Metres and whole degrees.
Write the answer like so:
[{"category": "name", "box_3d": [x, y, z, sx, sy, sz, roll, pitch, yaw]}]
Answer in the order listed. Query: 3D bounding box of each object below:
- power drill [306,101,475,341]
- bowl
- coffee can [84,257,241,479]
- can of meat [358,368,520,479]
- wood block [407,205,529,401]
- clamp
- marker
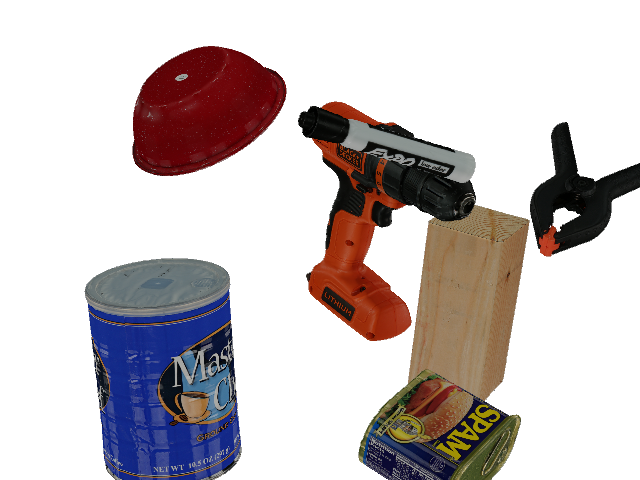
[{"category": "power drill", "box_3d": [0.054, -0.009, 0.929, 0.057, 0.188, 0.185, -15, 36, -34]}, {"category": "bowl", "box_3d": [-0.116, -0.133, 0.998, 0.162, 0.055, 0.162, -18, 38, 14]}, {"category": "coffee can", "box_3d": [-0.113, 0.095, 0.780, 0.103, 0.140, 0.103, -2, 18, 1]}, {"category": "can of meat", "box_3d": [0.091, 0.154, 0.819, 0.084, 0.057, 0.101, 28, 39, 28]}, {"category": "wood block", "box_3d": [0.167, 0.073, 1.215, 0.090, 0.206, 0.090, 17, 25, 26]}, {"category": "clamp", "box_3d": [0.257, -0.055, 1.086, 0.120, 0.039, 0.171, 29, 55, 31]}, {"category": "marker", "box_3d": [0.041, -0.058, 0.641, 0.120, 0.020, 0.020, 14, -7, -29]}]
